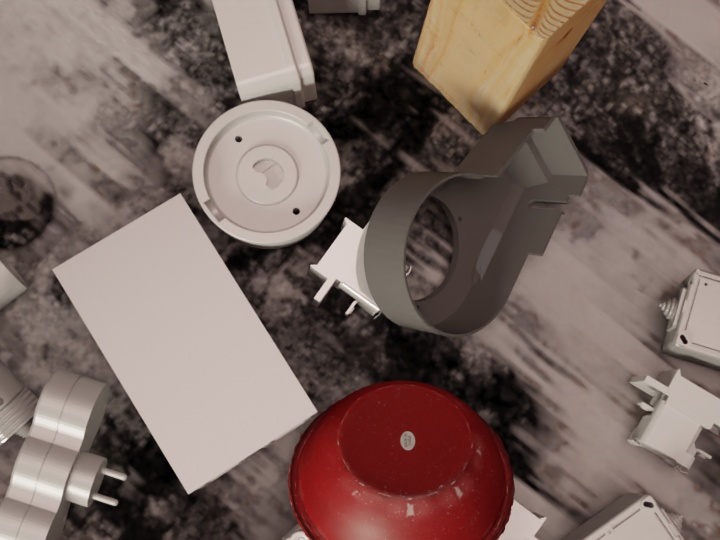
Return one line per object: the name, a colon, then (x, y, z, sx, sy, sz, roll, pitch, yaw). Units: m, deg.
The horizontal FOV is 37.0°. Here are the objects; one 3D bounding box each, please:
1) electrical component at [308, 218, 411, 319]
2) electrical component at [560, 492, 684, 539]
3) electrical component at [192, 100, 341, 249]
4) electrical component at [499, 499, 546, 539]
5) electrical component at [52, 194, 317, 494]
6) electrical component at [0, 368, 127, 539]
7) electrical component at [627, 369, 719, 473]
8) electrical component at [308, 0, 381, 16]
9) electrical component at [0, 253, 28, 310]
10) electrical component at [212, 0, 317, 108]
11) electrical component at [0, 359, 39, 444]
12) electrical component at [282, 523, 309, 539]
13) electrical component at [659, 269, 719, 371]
electrical component: (0.000, 0.000, 0.815, 0.064, 0.042, 0.081, 35, 81, 0)
electrical component: (0.192, 0.205, 0.779, 0.096, 0.061, 0.061, -33, 84, -8)
electrical component: (-0.069, -0.067, 0.812, 0.108, 0.060, 0.108, 1, 80, -3)
electrical component: (0.096, 0.191, 0.786, 0.081, 0.042, 0.063, 37, 82, 4)
electrical component: (-0.126, 0.055, 0.789, 0.105, 0.060, 0.186, -32, 83, -8)
electrical component: (-0.206, 0.147, 0.773, 0.074, 0.052, 0.138, 18, 80, 0)
electrical component: (0.238, 0.113, 0.807, 0.081, 0.042, 0.063, 31, 82, 3)
electrical component: (-0.013, -0.250, 0.821, 0.057, 0.113, 0.078, -1, 80, 0)
electrical component: (-0.302, 0.008, 0.796, 0.077, 0.044, 0.079, -40, 84, -9)
electrical component: (-0.076, -0.181, 0.823, 0.057, 0.078, 0.113, -16, 82, -2)
electrical component: (-0.267, 0.091, 0.782, 0.043, 0.043, 0.081, -42, 102, -9)
electrical component: (-0.041, 0.216, 0.766, 0.095, 0.059, 0.053, -41, 85, -9)
electrical component: (0.272, 0.042, 0.815, 0.096, 0.061, 0.061, 17, 80, 8)
